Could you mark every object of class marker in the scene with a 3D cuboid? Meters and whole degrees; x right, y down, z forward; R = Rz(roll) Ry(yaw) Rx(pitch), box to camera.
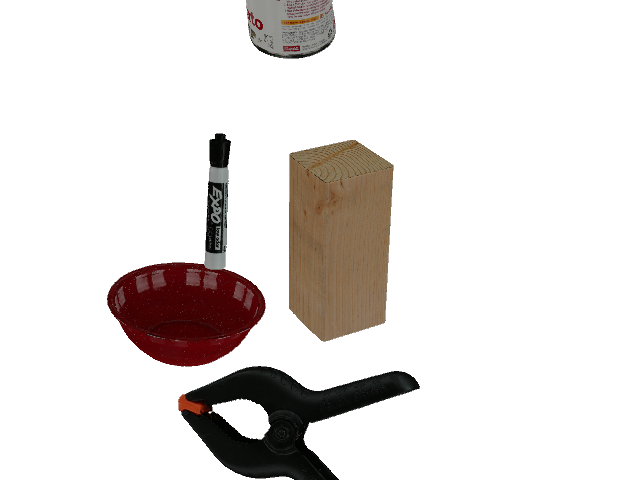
[{"bbox_3d":[-0.091,-0.034,0.944,0.020,0.121,0.020,3,15,-1],"label":"marker"}]

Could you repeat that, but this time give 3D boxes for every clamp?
[{"bbox_3d":[-0.019,0.146,0.756,0.172,0.120,0.039,4,-9,17],"label":"clamp"}]

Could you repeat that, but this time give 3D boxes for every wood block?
[{"bbox_3d":[0.021,0.000,1.241,0.090,0.206,0.090,-14,32,-26],"label":"wood block"}]

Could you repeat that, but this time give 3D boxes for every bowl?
[{"bbox_3d":[-0.139,0.083,1.104,0.162,0.055,0.162,5,26,-3],"label":"bowl"}]

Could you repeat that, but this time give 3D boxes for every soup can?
[{"bbox_3d":[-0.022,-0.193,0.775,0.068,0.068,0.102,-1,-45,1],"label":"soup can"}]
